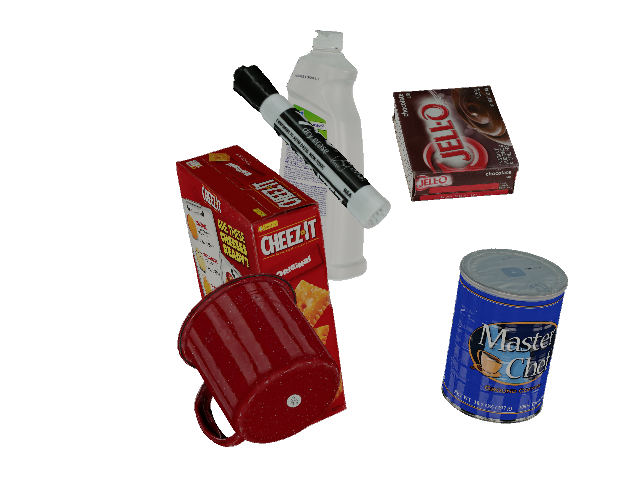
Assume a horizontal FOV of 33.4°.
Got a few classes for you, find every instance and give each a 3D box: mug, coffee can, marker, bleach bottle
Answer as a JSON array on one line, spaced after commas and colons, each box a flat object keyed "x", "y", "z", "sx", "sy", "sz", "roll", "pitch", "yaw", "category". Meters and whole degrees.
[{"x": -0.046, "y": 0.092, "z": 0.732, "sx": 0.093, "sy": 0.117, "sz": 0.082, "roll": 19, "pitch": 26, "yaw": -47, "category": "mug"}, {"x": 0.179, "y": 0.092, "z": 1.046, "sx": 0.103, "sy": 0.140, "sz": 0.103, "roll": 4, "pitch": 24, "yaw": -2, "category": "coffee can"}, {"x": -0.008, "y": -0.054, "z": 0.583, "sx": 0.121, "sy": 0.020, "sz": 0.020, "roll": 47, "pitch": 21, "yaw": 21, "category": "marker"}, {"x": 0.006, "y": -0.091, "z": 1.119, "sx": 0.103, "sy": 0.251, "sz": 0.067, "roll": 13, "pitch": 16, "yaw": 34, "category": "bleach bottle"}]

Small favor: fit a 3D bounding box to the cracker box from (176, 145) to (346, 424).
[{"x": -0.052, "y": 0.040, "z": 0.961, "sx": 0.072, "sy": 0.214, "sz": 0.164, "roll": -20, "pitch": 31, "yaw": -23, "category": "cracker box"}]

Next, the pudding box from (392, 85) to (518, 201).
[{"x": 0.114, "y": -0.086, "z": 0.927, "sx": 0.090, "sy": 0.039, "sz": 0.113, "roll": -4, "pitch": 44, "yaw": -5, "category": "pudding box"}]
